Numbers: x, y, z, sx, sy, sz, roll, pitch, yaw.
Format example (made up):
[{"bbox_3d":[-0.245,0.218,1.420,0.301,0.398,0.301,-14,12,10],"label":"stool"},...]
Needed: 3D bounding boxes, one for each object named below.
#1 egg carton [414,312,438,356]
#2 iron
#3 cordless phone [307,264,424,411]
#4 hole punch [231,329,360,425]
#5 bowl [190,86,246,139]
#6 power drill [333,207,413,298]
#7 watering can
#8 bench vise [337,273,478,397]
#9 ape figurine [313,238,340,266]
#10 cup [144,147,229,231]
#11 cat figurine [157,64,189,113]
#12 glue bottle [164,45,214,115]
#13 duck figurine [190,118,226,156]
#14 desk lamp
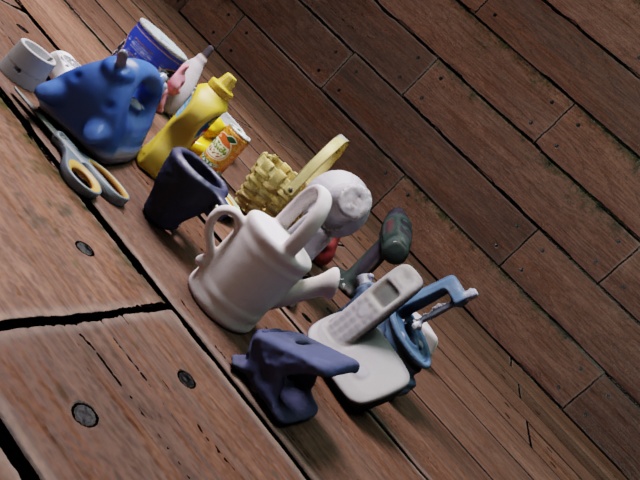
[{"bbox_3d":[0.191,0.194,1.257,0.151,0.069,0.107,39,12,-29],"label":"egg carton"},{"bbox_3d":[-0.272,-0.197,0.803,0.119,0.141,0.258,44,11,-5],"label":"iron"},{"bbox_3d":[0.085,0.130,0.788,0.147,0.185,0.094,52,13,33],"label":"cordless phone"},{"bbox_3d":[-0.024,0.133,0.624,0.101,0.091,0.109,49,11,22],"label":"hole punch"},{"bbox_3d":[-0.256,-0.271,1.320,0.168,0.074,0.167,43,11,-10],"label":"bowl"},{"bbox_3d":[0.121,0.025,1.259,0.076,0.208,0.229,42,11,-12],"label":"power drill"},{"bbox_3d":[-0.052,0.015,0.688,0.174,0.194,0.100,35,14,-43],"label":"watering can"},{"bbox_3d":[0.135,0.115,0.940,0.207,0.219,0.122,48,11,19],"label":"bench vise"},{"bbox_3d":[0.011,0.004,1.238,0.076,0.092,0.078,49,11,22],"label":"ape figurine"},{"bbox_3d":[-0.173,-0.049,0.740,0.117,0.095,0.092,49,11,22],"label":"cup"},{"bbox_3d":[-0.317,-0.322,1.165,0.067,0.117,0.128,43,11,-10],"label":"cat figurine"},{"bbox_3d":[-0.291,-0.356,1.245,0.078,0.173,0.037,51,12,32],"label":"glue bottle"},{"bbox_3d":[-0.231,-0.218,1.183,0.105,0.086,0.077,41,11,-19],"label":"duck figurine"},{"bbox_3d":[-0.001,-0.018,0.949,0.118,0.213,0.203,43,11,-9],"label":"desk lamp"}]
